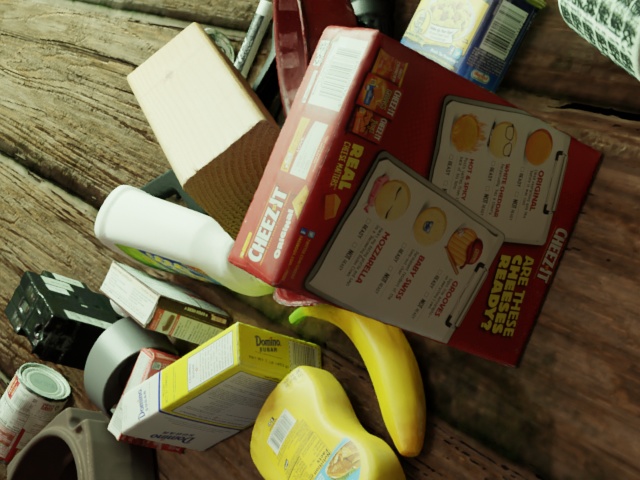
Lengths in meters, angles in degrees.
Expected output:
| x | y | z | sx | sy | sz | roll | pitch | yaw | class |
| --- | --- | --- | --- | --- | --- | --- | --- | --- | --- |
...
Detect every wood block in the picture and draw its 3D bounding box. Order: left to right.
| x | y | z | sx | sy | sz | roll | pitch | yaw | class |
| --- | --- | --- | --- | --- | --- | --- | --- | --- | --- |
| -0.093 | -0.102 | 0.964 | 0.091 | 0.090 | 0.206 | -38 | 40 | 4 | wood block |

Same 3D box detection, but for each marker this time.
| x | y | z | sx | sy | sz | roll | pitch | yaw | class |
| --- | --- | --- | --- | --- | --- | --- | --- | --- | --- |
| -0.077 | -0.194 | 1.126 | 0.020 | 0.020 | 0.121 | 30 | 98 | 53 | marker |

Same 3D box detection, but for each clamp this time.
| x | y | z | sx | sy | sz | roll | pitch | yaw | class |
| --- | --- | --- | --- | --- | --- | --- | --- | --- | --- |
| -0.134 | -0.092 | 1.109 | 0.210 | 0.036 | 0.164 | 22 | 111 | 47 | clamp |
| -0.030 | -0.189 | 1.049 | 0.120 | 0.039 | 0.171 | -8 | 66 | 45 | clamp |

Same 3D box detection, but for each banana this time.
| x | y | z | sx | sy | sz | roll | pitch | yaw | class |
| --- | --- | --- | --- | --- | --- | --- | --- | --- | --- |
| 0.038 | 0.086 | 0.839 | 0.198 | 0.037 | 0.070 | 47 | 125 | 51 | banana |

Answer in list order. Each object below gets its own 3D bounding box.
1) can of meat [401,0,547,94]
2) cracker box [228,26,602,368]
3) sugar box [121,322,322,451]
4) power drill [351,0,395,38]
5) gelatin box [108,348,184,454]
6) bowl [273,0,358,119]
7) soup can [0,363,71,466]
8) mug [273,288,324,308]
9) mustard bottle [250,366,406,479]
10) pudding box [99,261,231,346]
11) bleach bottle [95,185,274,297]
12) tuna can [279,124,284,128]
| x | y | z | sx | sy | sz | roll | pitch | yaw | class |
| --- | --- | --- | --- | --- | --- | --- | --- | --- | --- |
| 0.115 | -0.167 | 0.839 | 0.102 | 0.057 | 0.084 | 41 | 108 | 52 | can of meat |
| 0.067 | -0.023 | 0.702 | 0.072 | 0.213 | 0.164 | 25 | 94 | 55 | cracker box |
| -0.088 | 0.131 | 0.927 | 0.177 | 0.093 | 0.048 | -31 | 51 | 40 | sugar box |
| 0.084 | -0.263 | 0.922 | 0.188 | 0.057 | 0.184 | -28 | 58 | 41 | power drill |
| -0.149 | 0.152 | 1.011 | 0.030 | 0.073 | 0.089 | 28 | 96 | 52 | gelatin box |
| -0.001 | -0.161 | 0.918 | 0.162 | 0.055 | 0.162 | 173 | 90 | -81 | bowl |
| -0.342 | 0.202 | 1.236 | 0.102 | 0.068 | 0.069 | -57 | 38 | 16 | soup can |
| -0.006 | 0.001 | 0.850 | 0.093 | 0.081 | 0.117 | -18 | 19 | 4 | mug |
| 0.016 | 0.183 | 0.800 | 0.096 | 0.058 | 0.192 | -61 | 37 | 13 | mustard bottle |
| -0.151 | 0.064 | 1.041 | 0.114 | 0.089 | 0.039 | 24 | 92 | 53 | pudding box |
| -0.114 | 0.005 | 1.010 | 0.251 | 0.102 | 0.068 | 13 | 73 | 53 | bleach bottle |
| -0.027 | -0.063 | 0.989 | 0.086 | 0.033 | 0.086 | -26 | 55 | 43 | tuna can |
